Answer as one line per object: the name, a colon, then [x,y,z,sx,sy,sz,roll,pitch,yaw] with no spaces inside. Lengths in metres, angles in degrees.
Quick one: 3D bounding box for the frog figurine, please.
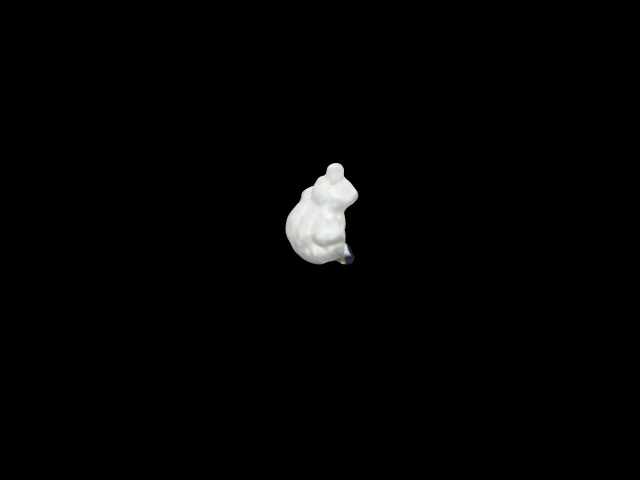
frog figurine: [0.003,-0.043,0.850,0.123,0.141,0.155,-5,-42,-4]
